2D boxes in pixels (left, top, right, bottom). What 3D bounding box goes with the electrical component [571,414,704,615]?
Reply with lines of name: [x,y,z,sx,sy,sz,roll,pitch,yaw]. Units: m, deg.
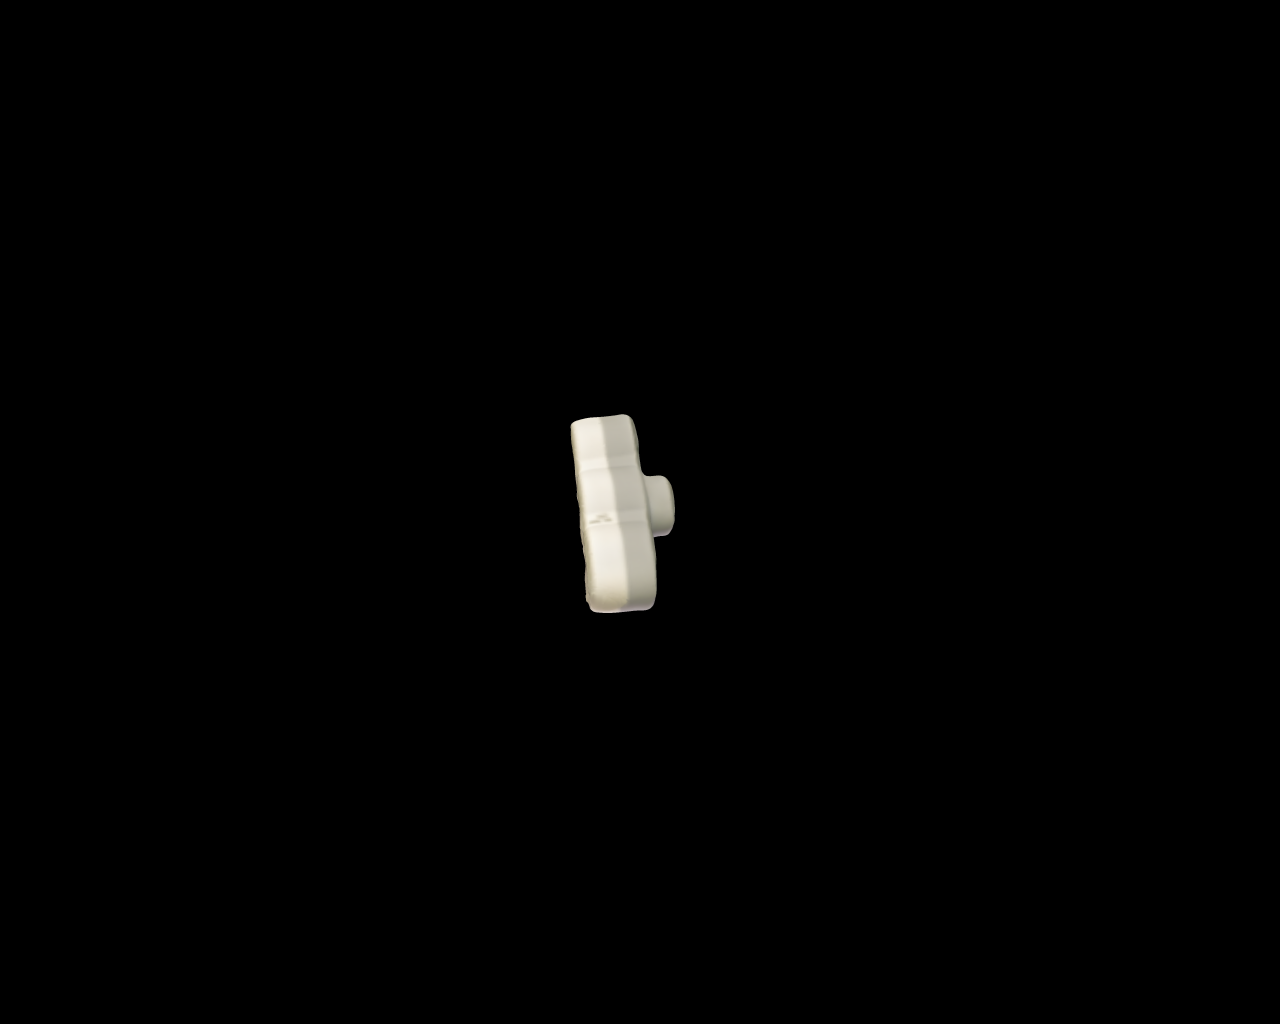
electrical component: [0.001,-0.003,0.650,0.074,0.138,0.052,-5,-39,-4]
